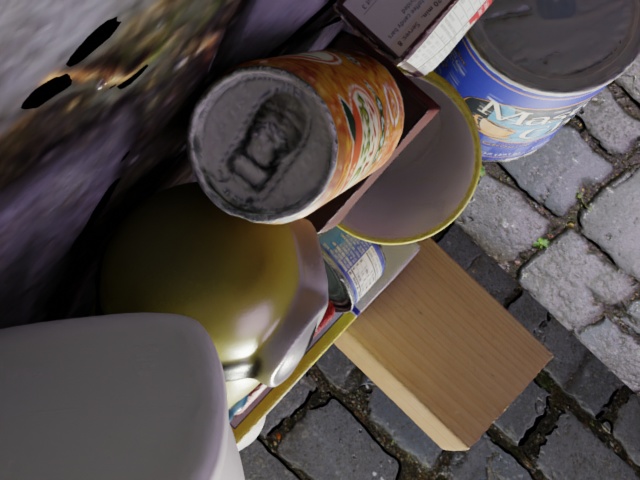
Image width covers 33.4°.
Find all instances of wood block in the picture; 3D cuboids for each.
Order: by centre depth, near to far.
[{"bbox_3d":[0.051,0.045,0.759,0.090,0.206,0.090,-46,176,-11],"label":"wood block"}]

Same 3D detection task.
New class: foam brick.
[{"bbox_3d":[0.009,-0.049,0.490,0.078,0.053,0.051,-49,176,15],"label":"foam brick"}]

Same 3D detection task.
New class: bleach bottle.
[{"bbox_3d":[-0.067,0.112,0.426,0.102,0.068,0.251,-5,151,4],"label":"bleach bottle"}]

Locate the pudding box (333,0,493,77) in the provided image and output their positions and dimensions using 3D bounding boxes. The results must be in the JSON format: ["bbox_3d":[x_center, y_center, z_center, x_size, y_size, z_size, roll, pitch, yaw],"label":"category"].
[{"bbox_3d":[0.060,-0.119,0.425,0.113,0.039,0.090,-49,175,11],"label":"pudding box"}]

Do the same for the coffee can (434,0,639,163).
[{"bbox_3d":[0.115,-0.111,0.613,0.102,0.103,0.140,-46,176,-11],"label":"coffee can"}]

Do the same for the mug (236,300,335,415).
[{"bbox_3d":[-0.054,0.047,0.568,0.117,0.081,0.093,-45,176,-21],"label":"mug"}]

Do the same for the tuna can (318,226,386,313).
[{"bbox_3d":[-0.004,0.001,0.611,0.033,0.086,0.086,-47,177,-18],"label":"tuna can"}]

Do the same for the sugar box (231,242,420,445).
[{"bbox_3d":[-0.028,0.037,0.671,0.176,0.093,0.048,-44,176,-23],"label":"sugar box"}]
